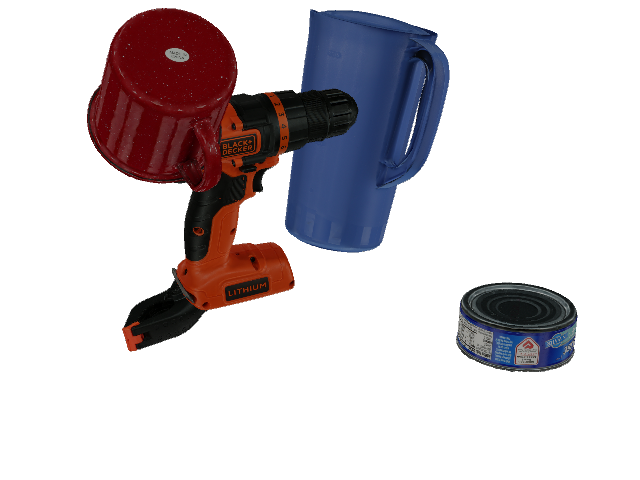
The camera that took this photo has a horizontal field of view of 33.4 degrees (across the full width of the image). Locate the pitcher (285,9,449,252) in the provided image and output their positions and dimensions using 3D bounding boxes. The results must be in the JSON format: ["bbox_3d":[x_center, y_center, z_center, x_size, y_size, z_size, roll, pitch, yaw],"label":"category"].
[{"bbox_3d":[0.041,-0.112,1.112,0.145,0.243,0.149,10,16,-2],"label":"pitcher"}]

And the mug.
[{"bbox_3d":[-0.096,-0.086,0.693,0.093,0.117,0.082,-19,-18,-26],"label":"mug"}]

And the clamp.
[{"bbox_3d":[-0.141,0.067,1.161,0.120,0.039,0.171,-6,25,33],"label":"clamp"}]

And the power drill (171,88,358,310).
[{"bbox_3d":[-0.057,-0.039,0.914,0.184,0.188,0.057,-12,37,-21],"label":"power drill"}]

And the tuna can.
[{"bbox_3d":[0.143,0.062,0.778,0.086,0.034,0.086,1,21,-1],"label":"tuna can"}]
